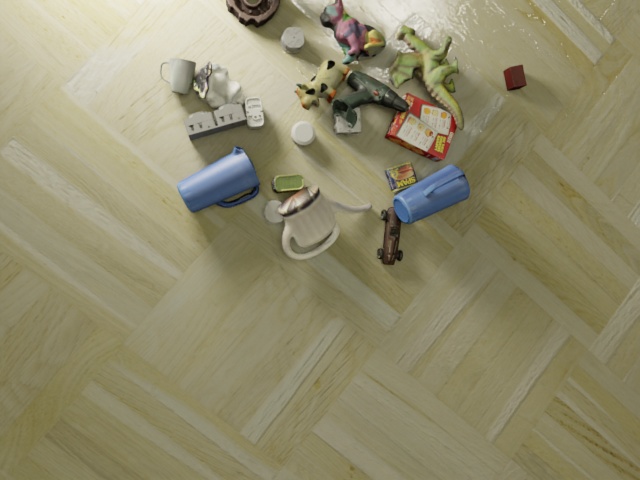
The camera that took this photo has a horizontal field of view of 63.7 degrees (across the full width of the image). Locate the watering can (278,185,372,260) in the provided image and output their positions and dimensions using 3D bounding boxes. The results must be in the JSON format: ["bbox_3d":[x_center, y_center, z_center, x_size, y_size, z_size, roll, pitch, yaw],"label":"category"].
[{"bbox_3d":[0.005,-0.086,1.699,0.351,0.105,0.220,-37,118,-16],"label":"watering can"}]

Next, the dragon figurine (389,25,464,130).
[{"bbox_3d":[0.352,-0.563,1.767,0.243,0.121,0.414,-7,78,-7],"label":"dragon figurine"}]

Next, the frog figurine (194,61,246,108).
[{"bbox_3d":[-0.320,-0.494,1.666,0.159,0.122,0.138,9,78,-46],"label":"frog figurine"}]
